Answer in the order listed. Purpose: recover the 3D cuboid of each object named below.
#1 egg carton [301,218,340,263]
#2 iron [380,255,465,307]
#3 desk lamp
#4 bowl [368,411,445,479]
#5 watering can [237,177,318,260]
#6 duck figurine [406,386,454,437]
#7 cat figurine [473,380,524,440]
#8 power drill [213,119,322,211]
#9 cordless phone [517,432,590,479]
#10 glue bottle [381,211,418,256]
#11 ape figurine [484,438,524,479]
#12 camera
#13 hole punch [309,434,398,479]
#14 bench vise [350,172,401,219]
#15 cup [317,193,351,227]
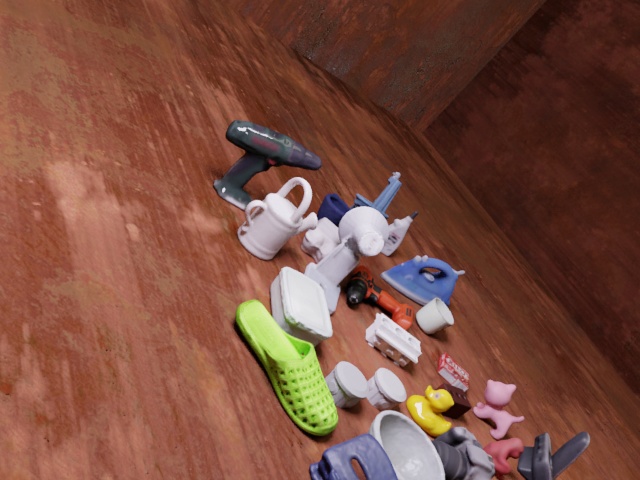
[{"bbox_3d":[0.014,0.005,1.471,0.107,0.069,0.150,42,23,-3],"label":"egg carton"},{"bbox_3d":[0.311,0.104,1.693,0.259,0.141,0.118,25,29,-37],"label":"iron"},{"bbox_3d":[0.070,0.035,1.327,0.118,0.213,0.203,39,23,-10],"label":"desk lamp"},{"bbox_3d":[0.135,0.389,1.002,0.168,0.074,0.167,35,24,-18],"label":"bowl"},{"bbox_3d":[-0.081,-0.055,1.260,0.100,0.193,0.173,52,24,19],"label":"watering can"},{"bbox_3d":[0.248,0.360,1.222,0.104,0.086,0.078,48,23,11],"label":"duck figurine"},{"bbox_3d":[0.446,0.409,1.419,0.127,0.117,0.067,51,24,17],"label":"cat figurine"},{"bbox_3d":[-0.140,-0.171,1.344,0.230,0.208,0.075,31,26,-27],"label":"power drill"},{"bbox_3d":[0.572,0.507,1.368,0.094,0.185,0.148,45,23,4],"label":"cordless phone"},{"bbox_3d":[0.239,-0.029,1.763,0.078,0.173,0.037,32,25,-24],"label":"glue bottle"},{"bbox_3d":[0.417,0.479,1.283,0.076,0.092,0.078,50,24,15],"label":"ape figurine"},{"bbox_3d":[0.262,0.424,1.115,0.137,0.100,0.143,33,25,-23],"label":"camera"},{"bbox_3d":[0.055,0.368,0.886,0.101,0.091,0.108,13,38,-51],"label":"hole punch"},{"bbox_3d":[0.181,-0.090,1.714,0.122,0.219,0.207,24,30,-39],"label":"bench vise"},{"bbox_3d":[0.025,-0.074,1.592,0.092,0.095,0.117,32,26,-26],"label":"cup"}]
